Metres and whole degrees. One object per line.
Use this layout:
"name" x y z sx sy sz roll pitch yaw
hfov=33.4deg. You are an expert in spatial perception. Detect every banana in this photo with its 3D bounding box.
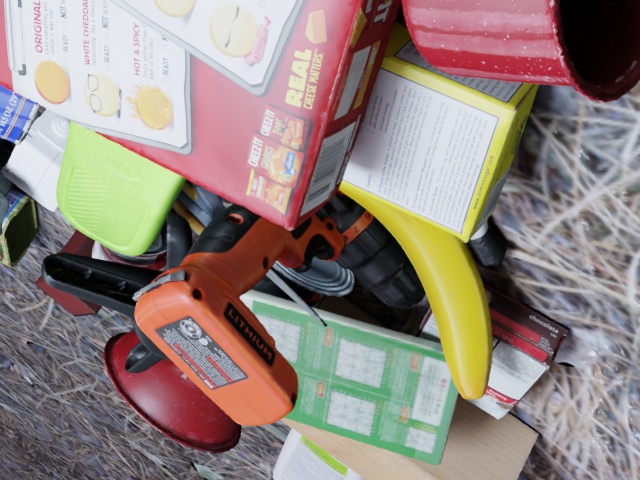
"banana" 0.063 0.012 0.677 0.197 0.069 0.037 51 168 -17

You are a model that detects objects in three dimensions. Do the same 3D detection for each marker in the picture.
"marker" 0.082 -0.027 0.653 0.020 0.020 0.121 1 138 46

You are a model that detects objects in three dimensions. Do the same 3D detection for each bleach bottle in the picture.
"bleach bottle" 0.021 0.200 1.029 0.102 0.068 0.251 34 150 7

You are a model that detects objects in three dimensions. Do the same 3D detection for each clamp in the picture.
"clamp" -0.108 0.043 0.794 0.120 0.039 0.171 -20 137 30
"clamp" -0.099 0.057 0.867 0.210 0.036 0.164 -4 144 9

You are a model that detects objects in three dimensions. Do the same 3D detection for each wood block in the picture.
"wood block" 0.059 0.144 0.872 0.206 0.090 0.090 35 152 -3

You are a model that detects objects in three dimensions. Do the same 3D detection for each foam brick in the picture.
"foam brick" -0.214 0.025 0.988 0.053 0.078 0.051 44 150 -23

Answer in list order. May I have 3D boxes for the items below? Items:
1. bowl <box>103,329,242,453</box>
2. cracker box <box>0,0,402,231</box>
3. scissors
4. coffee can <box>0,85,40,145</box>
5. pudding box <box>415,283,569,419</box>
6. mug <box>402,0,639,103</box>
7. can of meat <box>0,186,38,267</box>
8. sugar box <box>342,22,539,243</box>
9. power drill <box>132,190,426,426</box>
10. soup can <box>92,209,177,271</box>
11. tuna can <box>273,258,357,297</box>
"bowl" -0.126 0.128 1.029 0.162 0.055 0.162 36 -163 -13
"cracker box" -0.069 -0.127 0.538 0.214 0.072 0.164 27 122 16
"scissors" -0.065 -0.014 0.769 0.202 0.016 0.096 32 148 47
"coffee can" -0.247 -0.134 0.698 0.140 0.103 0.103 20 158 -22
"pudding box" 0.114 0.076 0.762 0.090 0.039 0.114 30 150 8
"mug" 0.088 -0.119 0.444 0.082 0.093 0.117 13 116 43
"can of meat" -0.328 -0.027 1.050 0.084 0.057 0.102 29 153 4
"sugar box" 0.022 -0.077 0.590 0.176 0.048 0.093 28 132 17
"power drill" -0.017 0.021 0.658 0.184 0.187 0.057 46 134 -17
"soup can" -0.153 -0.001 0.891 0.068 0.068 0.102 35 152 -1
"tuna can" -0.005 0.001 0.774 0.086 0.033 0.086 26 151 15
